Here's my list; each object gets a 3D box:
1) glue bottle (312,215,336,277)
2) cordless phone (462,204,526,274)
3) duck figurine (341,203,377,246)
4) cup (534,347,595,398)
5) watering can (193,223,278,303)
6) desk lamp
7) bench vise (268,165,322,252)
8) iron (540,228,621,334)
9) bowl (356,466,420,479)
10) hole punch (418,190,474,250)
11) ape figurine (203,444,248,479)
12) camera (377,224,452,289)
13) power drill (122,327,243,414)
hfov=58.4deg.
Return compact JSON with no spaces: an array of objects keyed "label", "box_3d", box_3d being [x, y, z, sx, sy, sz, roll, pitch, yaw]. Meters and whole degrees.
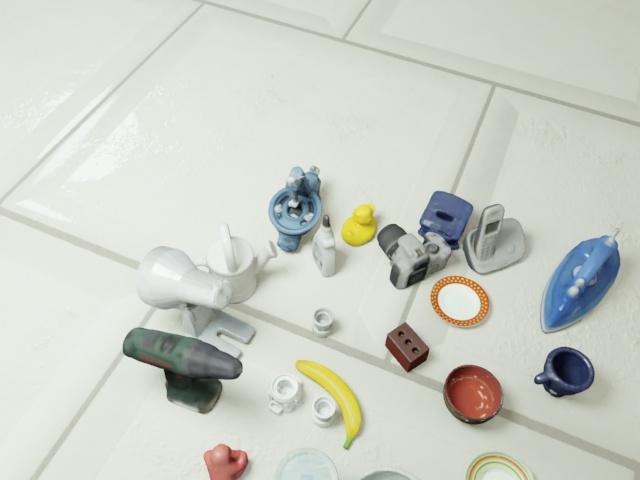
[{"label":"glue bottle","box_3d":[0.011,0.004,1.243,0.037,0.173,0.078,-17,56,-14]},{"label":"cordless phone","box_3d":[0.399,-0.018,1.270,0.148,0.185,0.094,-20,57,-16]},{"label":"duck figurine","box_3d":[0.093,-0.044,1.337,0.077,0.086,0.105,34,59,21]},{"label":"cup","box_3d":[0.460,0.271,1.114,0.118,0.095,0.091,-14,55,-12]},{"label":"watering can","box_3d":[-0.179,0.038,1.197,0.173,0.194,0.100,-27,59,-21]},{"label":"desk lamp","box_3d":[-0.238,0.122,1.119,0.203,0.214,0.118,22,55,14]},{"label":"bench vise","box_3d":[-0.055,-0.108,1.295,0.121,0.220,0.207,1,53,-1]},{"label":"iron","box_3d":[0.565,0.083,1.230,0.118,0.141,0.259,35,59,21]},{"label":"bowl","box_3d":[0.114,0.475,0.959,0.167,0.075,0.167,1,53,-2]},{"label":"hole punch","box_3d":[0.295,-0.048,1.346,0.108,0.091,0.101,24,56,15]},{"label":"ape figurine","box_3d":[-0.169,0.386,1.001,0.077,0.092,0.076,19,55,12]},{"label":"camera","box_3d":[0.202,0.017,1.288,0.143,0.101,0.136,-24,58,-19]},{"label":"power drill","box_3d":[-0.237,0.236,1.037,0.229,0.208,0.076,16,54,10]}]
